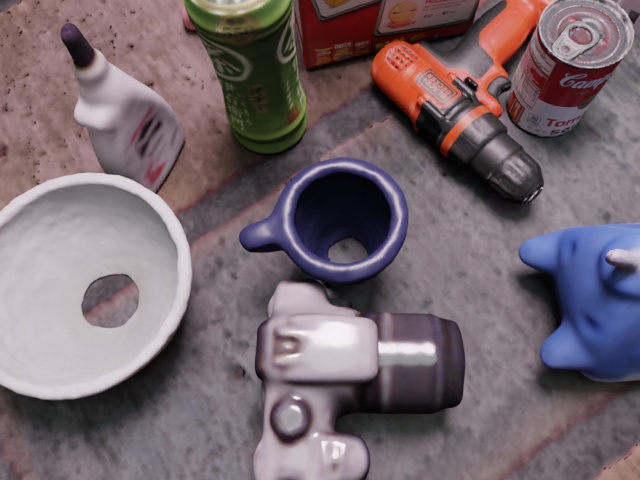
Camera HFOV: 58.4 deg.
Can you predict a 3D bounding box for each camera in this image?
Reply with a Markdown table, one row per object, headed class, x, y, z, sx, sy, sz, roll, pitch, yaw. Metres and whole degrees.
| class | x | y | z | sx | sy | sz | roll | pitch | yaw |
| --- | --- | --- | --- | --- | --- | --- | --- | --- | --- |
| camera | 0.028 | 0.098 | 0.388 | 0.136 | 0.101 | 0.143 | 0 | 70 | 3 |

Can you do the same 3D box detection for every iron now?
| class | x | y | z | sx | sy | sz | roll | pitch | yaw |
| --- | --- | --- | --- | --- | --- | --- | --- | --- | --- |
| iron | 0.279 | 0.022 | 0.383 | 0.258 | 0.141 | 0.118 | -6 | 70 | 1 |

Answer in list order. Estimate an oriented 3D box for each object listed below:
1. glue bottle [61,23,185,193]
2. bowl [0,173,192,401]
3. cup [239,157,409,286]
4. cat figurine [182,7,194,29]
| class | x | y | z | sx | sy | sz | roll | pitch | yaw |
| --- | --- | --- | --- | --- | --- | --- | --- | --- | --- |
| glue bottle | -0.151 | -0.098 | 0.429 | 0.037 | 0.173 | 0.078 | 17 | 72 | 9 |
| bowl | -0.171 | 0.038 | 0.433 | 0.167 | 0.075 | 0.167 | -1 | 70 | 2 |
| cup | 0.004 | 0.002 | 0.428 | 0.118 | 0.095 | 0.091 | -12 | 70 | -2 |
| cat figurine | -0.090 | -0.270 | 0.518 | 0.067 | 0.118 | 0.128 | 15 | 71 | 8 |
